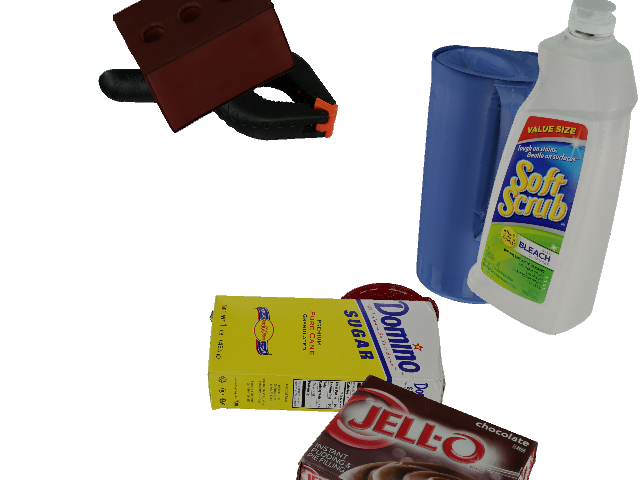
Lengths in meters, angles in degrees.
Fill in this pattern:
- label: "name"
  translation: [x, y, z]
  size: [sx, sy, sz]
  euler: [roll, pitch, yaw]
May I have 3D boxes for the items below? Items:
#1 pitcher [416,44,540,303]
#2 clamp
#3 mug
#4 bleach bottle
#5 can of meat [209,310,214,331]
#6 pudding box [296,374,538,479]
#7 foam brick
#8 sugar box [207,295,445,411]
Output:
- label: "pitcher"
  translation: [0.161, -0.060, 1.042]
  size: [0.145, 0.243, 0.148]
  euler: [25, 31, 39]
- label: "clamp"
  translation: [-0.064, -0.130, 0.791]
  size: [0.171, 0.120, 0.039]
  euler: [19, -26, 1]
- label: "mug"
  translation: [0.071, 0.097, 1.070]
  size: [0.117, 0.081, 0.093]
  euler: [-27, 42, -28]
- label: "bleach bottle"
  translation: [0.173, -0.057, 0.787]
  size: [0.067, 0.251, 0.103]
  euler: [-24, 41, -34]
- label: "can of meat"
  translation: [-0.080, 0.130, 1.253]
  size: [0.102, 0.084, 0.057]
  euler: [4, 13, -1]
- label: "pudding box"
  translation: [0.056, 0.132, 0.610]
  size: [0.114, 0.039, 0.089]
  euler: [21, 36, 20]
- label: "foam brick"
  translation: [-0.062, -0.107, 0.574]
  size: [0.078, 0.053, 0.051]
  euler: [-29, -32, -2]
- label: "sugar box"
  translation: [0.004, 0.087, 0.825]
  size: [0.176, 0.048, 0.093]
  euler: [-1, 38, -1]
